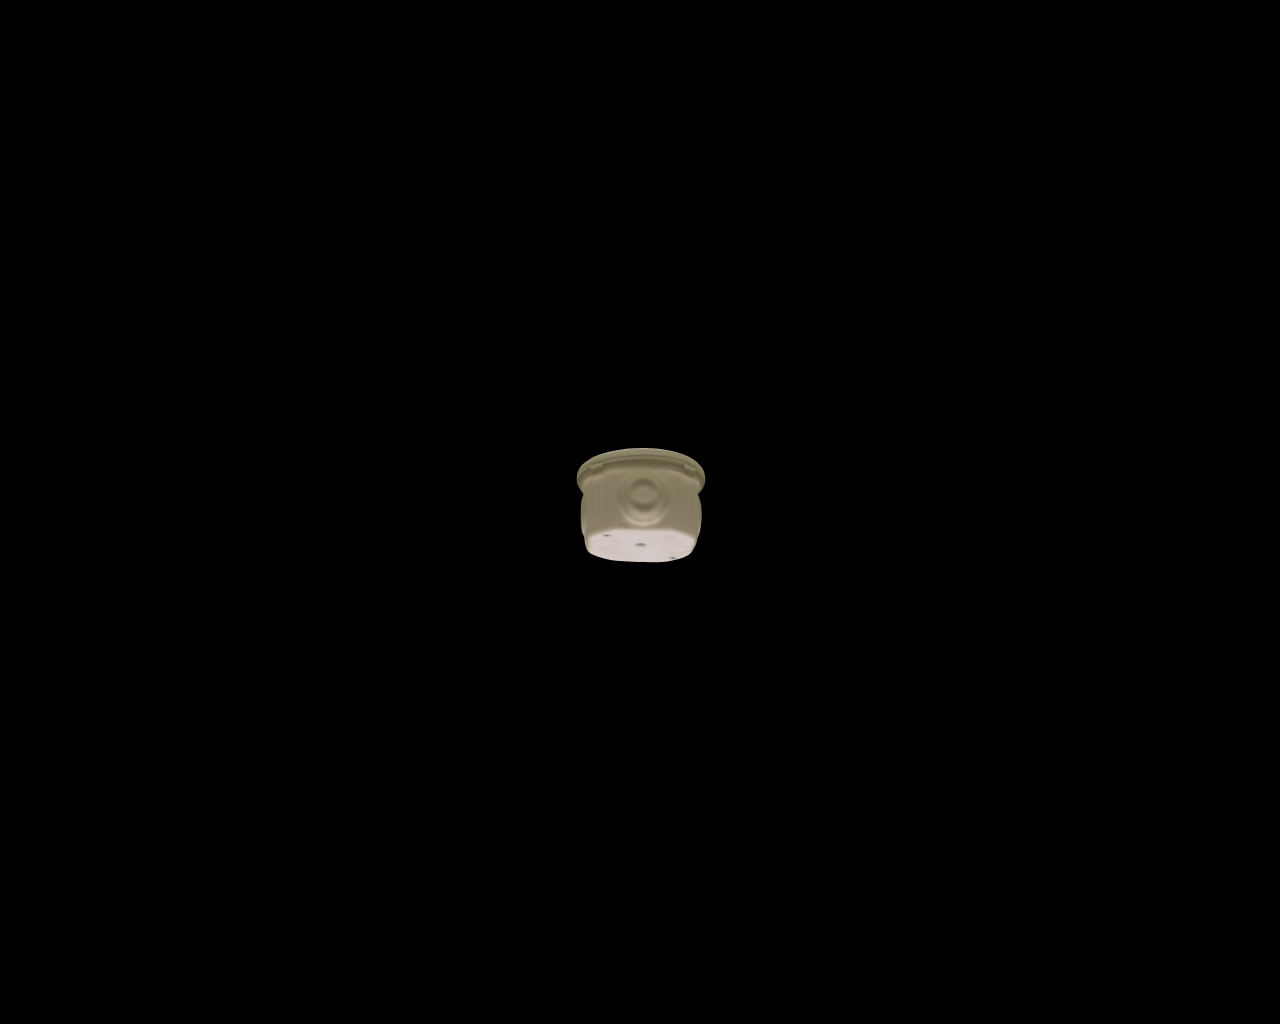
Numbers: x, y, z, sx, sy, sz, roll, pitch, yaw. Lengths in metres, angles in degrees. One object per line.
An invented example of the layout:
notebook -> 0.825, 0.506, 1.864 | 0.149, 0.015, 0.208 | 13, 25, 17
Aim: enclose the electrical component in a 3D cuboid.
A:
electrical component -> 0.001, -0.003, 0.650 | 0.080, 0.051, 0.080 | 0, -19, 0
